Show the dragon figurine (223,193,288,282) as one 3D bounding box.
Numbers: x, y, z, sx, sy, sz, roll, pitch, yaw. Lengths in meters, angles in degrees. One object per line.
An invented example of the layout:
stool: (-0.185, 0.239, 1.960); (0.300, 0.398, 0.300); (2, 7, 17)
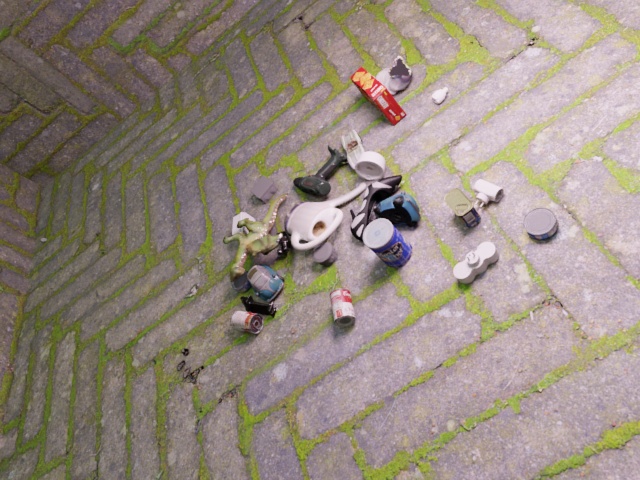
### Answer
dragon figurine: (-0.214, -0.013, 1.943); (0.413, 0.120, 0.245); (-48, 38, -11)

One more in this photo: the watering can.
watering can: (0.006, -0.094, 1.871); (0.225, 0.102, 0.352); (16, 57, 47)

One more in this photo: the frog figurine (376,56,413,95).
frog figurine: (0.290, -0.637, 2.050); (0.157, 0.122, 0.140); (139, 142, -65)
